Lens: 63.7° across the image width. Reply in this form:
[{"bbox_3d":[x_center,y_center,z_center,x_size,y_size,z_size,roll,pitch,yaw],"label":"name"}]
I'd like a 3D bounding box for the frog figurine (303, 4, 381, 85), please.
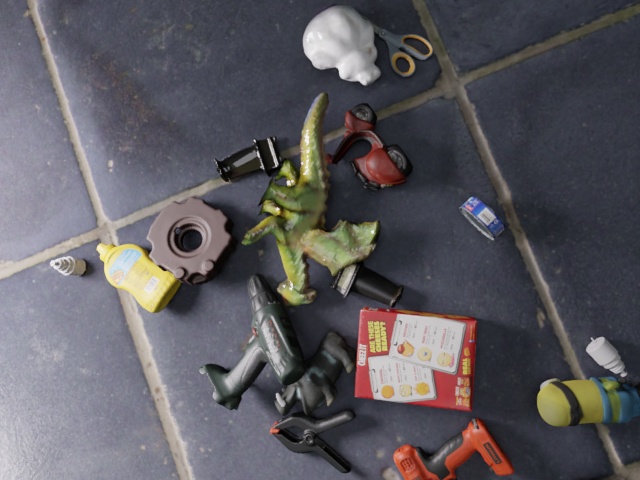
[{"bbox_3d":[0.047,-0.372,1.007,0.138,0.161,0.121,-25,-17,-6],"label":"frog figurine"}]

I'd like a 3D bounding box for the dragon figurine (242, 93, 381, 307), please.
[{"bbox_3d":[0.003,-0.050,0.994,0.243,0.406,0.123,29,12,2],"label":"dragon figurine"}]
